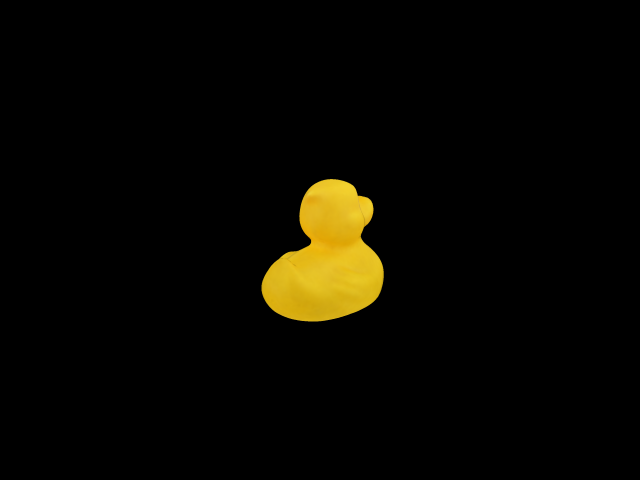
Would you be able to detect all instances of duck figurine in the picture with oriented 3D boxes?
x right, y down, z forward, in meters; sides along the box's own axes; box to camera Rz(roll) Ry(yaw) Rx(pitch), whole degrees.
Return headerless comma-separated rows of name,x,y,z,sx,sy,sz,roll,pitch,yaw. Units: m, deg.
duck figurine,0.004,0.001,0.400,0.077,0.086,0.105,17,28,37
